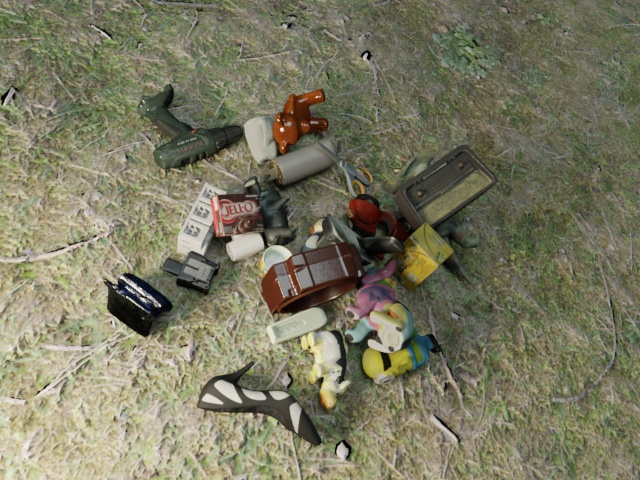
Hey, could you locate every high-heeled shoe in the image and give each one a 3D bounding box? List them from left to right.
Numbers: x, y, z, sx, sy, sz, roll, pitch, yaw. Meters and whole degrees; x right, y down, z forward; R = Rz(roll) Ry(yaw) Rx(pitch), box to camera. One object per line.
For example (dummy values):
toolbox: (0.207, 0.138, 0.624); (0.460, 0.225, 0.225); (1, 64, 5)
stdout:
high-heeled shoe: (-0.123, 0.357, 1.079); (0.249, 0.086, 0.145); (43, 65, 12)

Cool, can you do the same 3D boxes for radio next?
radio: (0.304, -0.124, 1.321); (0.229, 0.073, 0.131); (-34, 80, -12)

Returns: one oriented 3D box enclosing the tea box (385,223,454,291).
tea box: (0.234, 0.044, 1.285); (0.068, 0.169, 0.098); (-38, 81, -28)

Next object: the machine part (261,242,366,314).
machine part: (-0.016, 0.089, 1.171); (0.201, 0.201, 0.087); (-14, 71, -23)

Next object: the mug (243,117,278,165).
mug: (-0.141, -0.253, 1.366); (0.081, 0.109, 0.107); (-11, 80, -22)

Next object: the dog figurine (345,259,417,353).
dog figurine: (0.153, 0.139, 1.226); (0.192, 0.108, 0.219); (12, 39, 26)

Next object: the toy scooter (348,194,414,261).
toy scooter: (0.141, -0.026, 1.350); (0.184, 0.075, 0.135); (30, 66, -2)

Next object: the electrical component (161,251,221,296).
electrical component: (-0.289, 0.066, 1.192); (0.119, 0.047, 0.075); (26, 59, -4)

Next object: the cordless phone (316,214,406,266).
cordless phone: (0.093, -0.001, 1.219); (0.146, 0.184, 0.089); (38, 66, -26)

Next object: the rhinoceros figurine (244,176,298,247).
rhinoceros figurine: (-0.124, -0.068, 1.299); (0.112, 0.073, 0.190); (-20, 73, -14)

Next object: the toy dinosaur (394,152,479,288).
toy dinosaur: (0.297, -0.073, 1.400); (0.192, 0.131, 0.405); (-3, 69, -4)

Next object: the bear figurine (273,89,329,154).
bear figurine: (-0.050, -0.303, 1.373); (0.132, 0.120, 0.196); (-6, 28, 5)

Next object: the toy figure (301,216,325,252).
toy figure: (-0.001, -0.003, 1.304); (0.064, 0.057, 0.154); (26, 60, -6)

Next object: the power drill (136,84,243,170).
power drill: (-0.337, -0.285, 1.342); (0.232, 0.086, 0.207); (-37, 86, -25)

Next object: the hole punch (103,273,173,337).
hole punch: (-0.367, 0.122, 1.107); (0.142, 0.115, 0.092); (38, 52, 4)

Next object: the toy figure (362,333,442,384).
toy figure: (0.181, 0.261, 1.214); (0.180, 0.082, 0.089); (-23, 53, -17)

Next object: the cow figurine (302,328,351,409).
cow figurine: (0.025, 0.277, 1.170); (0.098, 0.068, 0.167); (-4, 66, -25)

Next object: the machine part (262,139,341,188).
machine part: (-0.043, -0.198, 1.379); (0.243, 0.079, 0.079); (-27, 74, -27)
